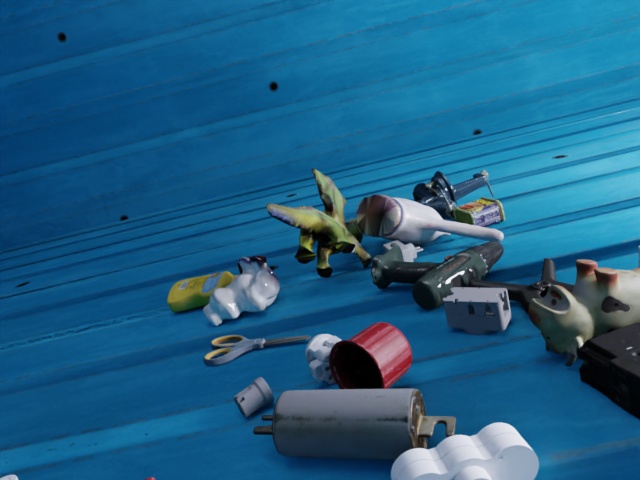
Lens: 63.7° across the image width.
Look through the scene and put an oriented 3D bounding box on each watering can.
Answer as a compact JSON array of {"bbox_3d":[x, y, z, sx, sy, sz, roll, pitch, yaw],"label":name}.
[{"bbox_3d":[0.230,-0.040,1.206,0.224,0.104,0.348,10,-1,-34],"label":"watering can"}]

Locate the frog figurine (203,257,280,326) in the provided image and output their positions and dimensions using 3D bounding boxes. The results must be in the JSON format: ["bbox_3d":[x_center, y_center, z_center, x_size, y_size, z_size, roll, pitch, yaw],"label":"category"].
[{"bbox_3d":[-0.165,0.123,1.102,0.138,0.120,0.161,12,65,45],"label":"frog figurine"}]

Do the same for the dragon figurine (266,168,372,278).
[{"bbox_3d":[0.004,-0.060,1.196,0.121,0.404,0.249,-26,49,21],"label":"dragon figurine"}]
